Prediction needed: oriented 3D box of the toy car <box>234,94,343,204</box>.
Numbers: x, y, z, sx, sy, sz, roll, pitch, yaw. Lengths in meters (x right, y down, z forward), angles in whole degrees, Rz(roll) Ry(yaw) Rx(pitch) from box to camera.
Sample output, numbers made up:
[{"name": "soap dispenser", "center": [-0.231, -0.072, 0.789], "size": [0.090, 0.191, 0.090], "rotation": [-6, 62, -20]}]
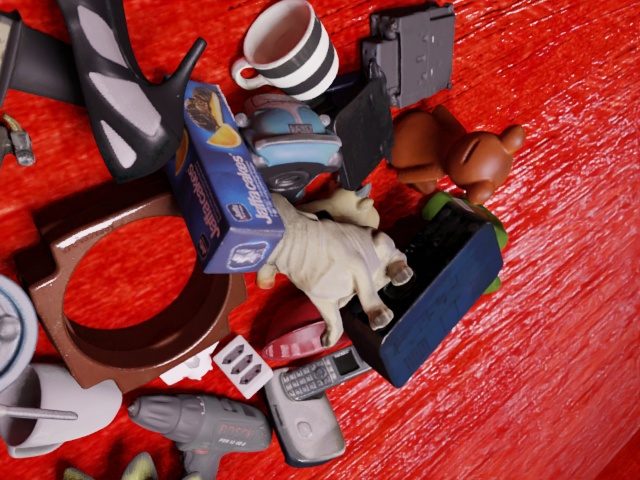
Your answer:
[{"name": "toy car", "center": [-0.048, -0.103, 0.585], "size": [0.109, 0.161, 0.103], "rotation": [-5, 76, -22]}]

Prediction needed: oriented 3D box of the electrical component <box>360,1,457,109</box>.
[{"name": "electrical component", "center": [0.111, -0.235, 0.688], "size": [0.134, 0.058, 0.114], "rotation": [-27, 125, -28]}]

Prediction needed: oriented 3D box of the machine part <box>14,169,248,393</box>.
[{"name": "machine part", "center": [-0.189, 0.041, 0.563], "size": [0.201, 0.087, 0.200], "rotation": [-27, 127, -25]}]

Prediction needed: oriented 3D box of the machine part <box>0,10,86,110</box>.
[{"name": "machine part", "center": [-0.234, -0.145, 0.460], "size": [0.139, 0.039, 0.084], "rotation": [7, 99, -40]}]

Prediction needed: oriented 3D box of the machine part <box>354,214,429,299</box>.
[{"name": "machine part", "center": [0.125, 0.053, 0.776], "size": [0.179, 0.056, 0.179], "rotation": [-20, 125, -32]}]

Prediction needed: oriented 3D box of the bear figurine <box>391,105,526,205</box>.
[{"name": "bear figurine", "center": [0.187, -0.110, 0.722], "size": [0.132, 0.196, 0.120], "rotation": [22, 95, -46]}]

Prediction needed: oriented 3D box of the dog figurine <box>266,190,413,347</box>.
[{"name": "dog figurine", "center": [0.001, -0.002, 0.600], "size": [0.121, 0.172, 0.190], "rotation": [-32, 107, 26]}]

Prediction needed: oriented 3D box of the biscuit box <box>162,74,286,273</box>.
[{"name": "biscuit box", "center": [-0.101, -0.064, 0.496], "size": [0.059, 0.203, 0.062], "rotation": [1, 139, -41]}]

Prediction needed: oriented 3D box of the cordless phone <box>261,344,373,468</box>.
[{"name": "cordless phone", "center": [0.018, 0.233, 0.779], "size": [0.184, 0.147, 0.088], "rotation": [-24, 143, -5]}]

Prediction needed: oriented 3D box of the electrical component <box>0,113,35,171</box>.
[{"name": "electrical component", "center": [-0.293, -0.076, 0.440], "size": [0.102, 0.045, 0.078], "rotation": [15, 101, -43]}]

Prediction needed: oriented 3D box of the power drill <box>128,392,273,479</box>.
[{"name": "power drill", "center": [-0.184, 0.299, 0.721], "size": [0.232, 0.086, 0.207], "rotation": [18, 93, -45]}]

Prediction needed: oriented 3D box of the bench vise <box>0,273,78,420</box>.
[{"name": "bench vise", "center": [-0.290, 0.116, 0.424], "size": [0.129, 0.241, 0.223], "rotation": [9, 91, -38]}]

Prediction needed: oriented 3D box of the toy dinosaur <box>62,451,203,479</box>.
[{"name": "toy dinosaur", "center": [-0.253, 0.358, 0.614], "size": [0.471, 0.105, 0.198], "rotation": [-8, 103, -21]}]

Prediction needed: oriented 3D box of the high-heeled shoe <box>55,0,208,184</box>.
[{"name": "high-heeled shoe", "center": [-0.207, -0.163, 0.425], "size": [0.248, 0.086, 0.145], "rotation": [36, 94, -18]}]

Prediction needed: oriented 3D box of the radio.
[{"name": "radio", "center": [0.137, 0.069, 0.697], "size": [0.229, 0.073, 0.131], "rotation": [-47, 140, -13]}]

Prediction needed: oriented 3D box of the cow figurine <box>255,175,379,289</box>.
[{"name": "cow figurine", "center": [-0.007, -0.019, 0.690], "size": [0.195, 0.086, 0.127], "rotation": [-9, 121, -33]}]

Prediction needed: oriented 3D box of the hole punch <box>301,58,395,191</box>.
[{"name": "hole punch", "center": [0.027, -0.137, 0.655], "size": [0.116, 0.092, 0.142], "rotation": [-45, 135, -28]}]

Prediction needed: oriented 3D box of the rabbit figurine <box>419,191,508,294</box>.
[{"name": "rabbit figurine", "center": [0.224, 0.027, 0.877], "size": [0.121, 0.159, 0.170], "rotation": [-5, 131, -49]}]

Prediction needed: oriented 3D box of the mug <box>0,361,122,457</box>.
[{"name": "mug", "center": [-0.274, 0.184, 0.573], "size": [0.107, 0.081, 0.109], "rotation": [18, 99, -53]}]
